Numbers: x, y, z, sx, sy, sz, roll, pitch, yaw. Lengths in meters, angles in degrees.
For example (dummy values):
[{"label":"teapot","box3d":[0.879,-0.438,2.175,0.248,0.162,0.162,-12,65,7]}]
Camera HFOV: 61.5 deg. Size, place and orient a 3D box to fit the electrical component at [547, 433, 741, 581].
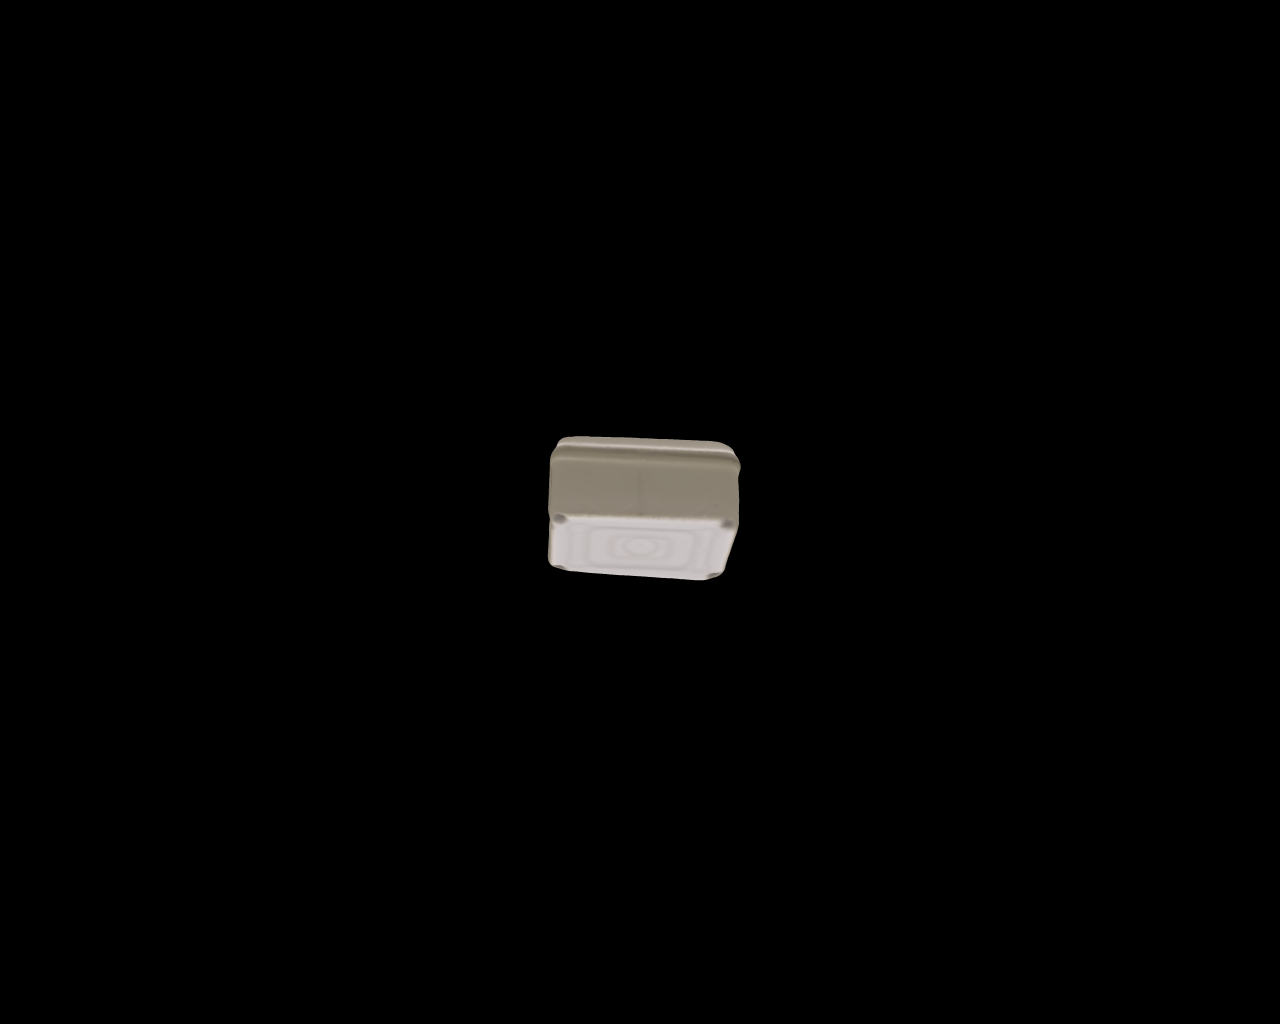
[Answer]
[{"label":"electrical component","box3d":[0.001,-0.003,0.650,0.113,0.057,0.078,3,-32,-5]}]
